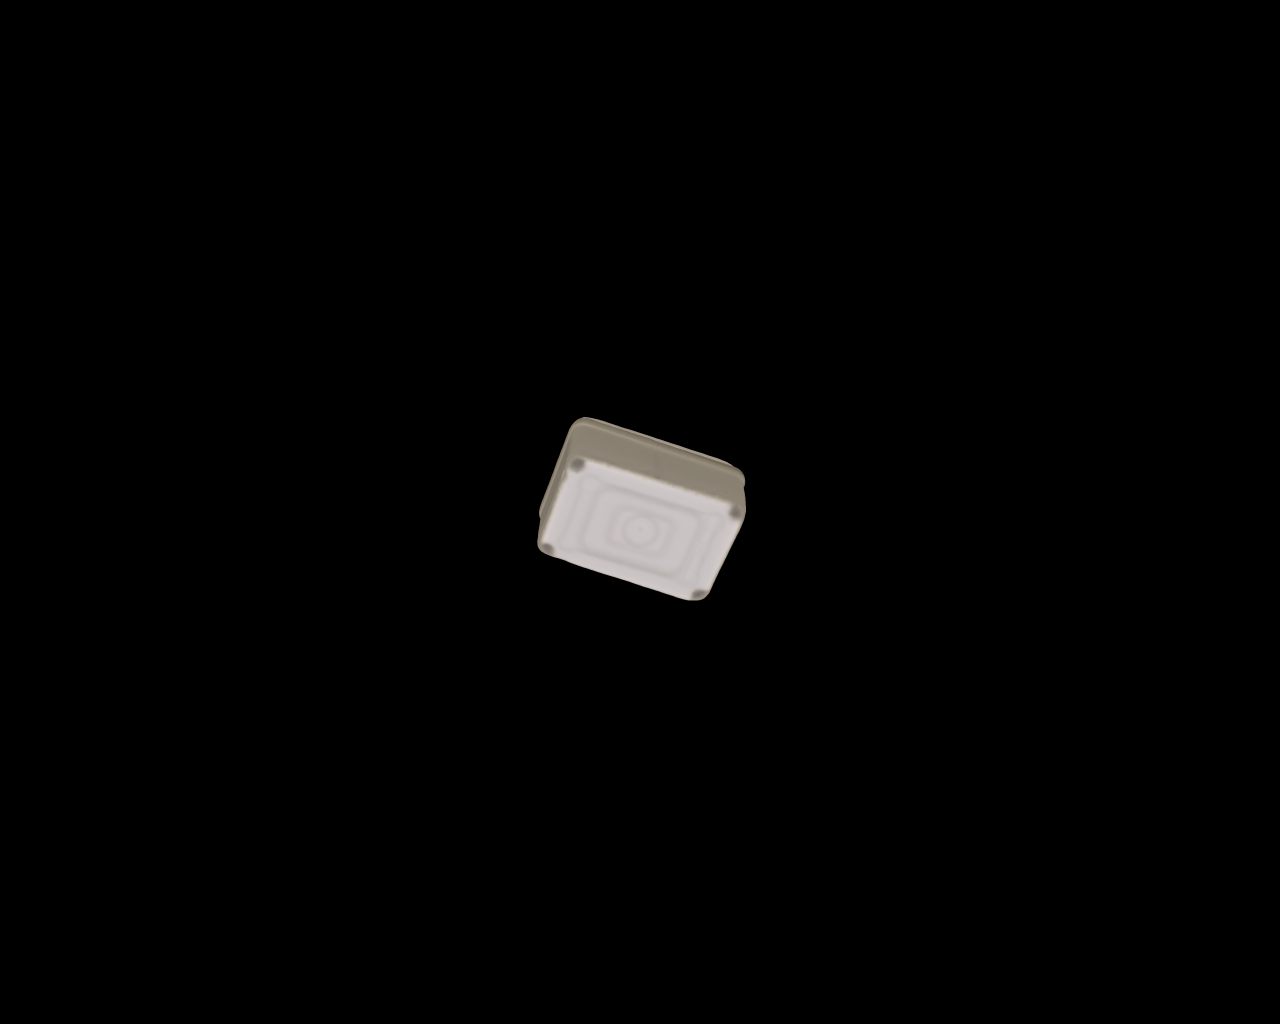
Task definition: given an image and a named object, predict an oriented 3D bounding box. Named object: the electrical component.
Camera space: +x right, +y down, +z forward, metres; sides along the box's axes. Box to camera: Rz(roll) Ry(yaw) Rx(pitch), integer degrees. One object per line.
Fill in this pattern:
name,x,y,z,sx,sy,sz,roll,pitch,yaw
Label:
electrical component,0.001,-0.003,0.650,0.113,0.078,0.057,18,29,-10
